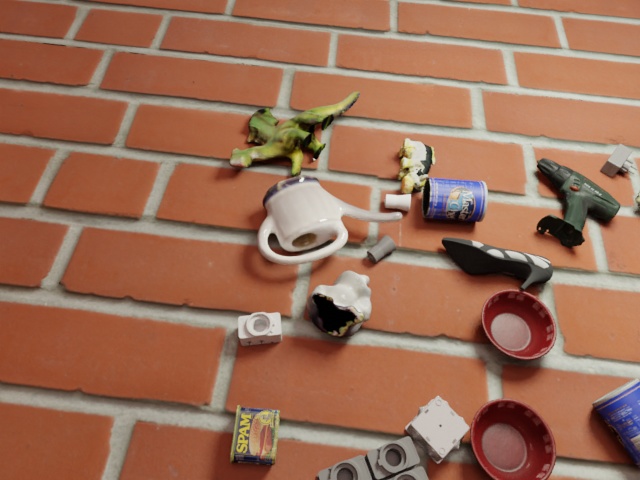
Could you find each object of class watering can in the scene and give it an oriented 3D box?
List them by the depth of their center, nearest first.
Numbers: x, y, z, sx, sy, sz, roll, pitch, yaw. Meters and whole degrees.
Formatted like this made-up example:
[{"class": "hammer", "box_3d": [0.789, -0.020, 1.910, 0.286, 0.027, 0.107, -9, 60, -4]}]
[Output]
[{"class": "watering can", "box_3d": [0.004, -0.063, 1.244, 0.349, 0.101, 0.228, -20, 60, -13]}]

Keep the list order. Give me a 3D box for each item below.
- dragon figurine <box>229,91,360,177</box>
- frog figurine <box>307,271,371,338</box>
[{"class": "dragon figurine", "box_3d": [-0.090, -0.314, 1.411, 0.244, 0.119, 0.417, 27, 59, 23]}, {"class": "frog figurine", "box_3d": [0.048, 0.135, 1.140, 0.137, 0.121, 0.162, 8, 22, 12]}]
